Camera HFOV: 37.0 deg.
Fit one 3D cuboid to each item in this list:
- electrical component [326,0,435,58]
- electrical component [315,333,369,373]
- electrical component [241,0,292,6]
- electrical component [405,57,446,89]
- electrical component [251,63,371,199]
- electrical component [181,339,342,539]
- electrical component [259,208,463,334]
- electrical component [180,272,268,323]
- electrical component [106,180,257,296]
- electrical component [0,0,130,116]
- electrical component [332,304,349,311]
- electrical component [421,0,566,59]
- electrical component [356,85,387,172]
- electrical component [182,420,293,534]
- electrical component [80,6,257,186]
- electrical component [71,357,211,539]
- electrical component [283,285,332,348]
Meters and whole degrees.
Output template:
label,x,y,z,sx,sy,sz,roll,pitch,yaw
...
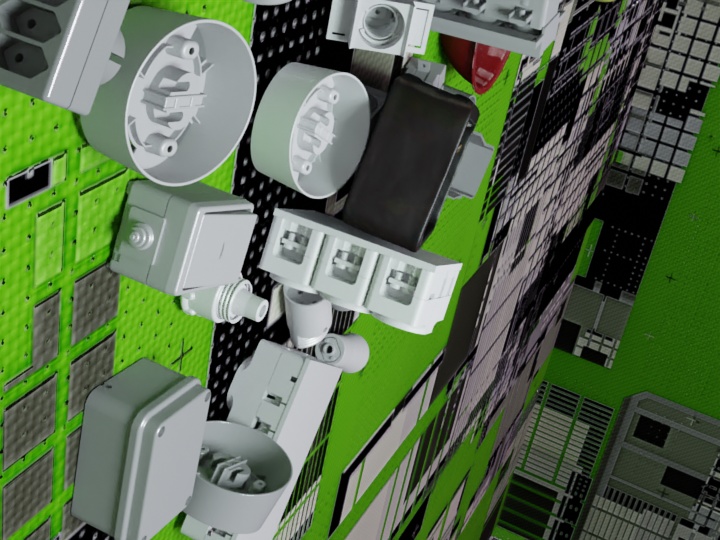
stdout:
label,x,y,z,sx,sy,sz,roll,pitch,yaw
electrical component,0.015,-0.204,0.866,0.063,0.081,0.042,-96,-164,-60
electrical component,-0.021,0.087,1.155,0.044,0.044,0.065,-69,158,0
electrical component,-0.060,-0.199,0.677,0.055,0.055,0.047,-51,159,-44
electrical component,0.059,-0.176,1.076,0.066,0.048,0.055,94,17,-44
electrical component,-0.039,-0.109,0.829,0.099,0.064,0.099,-57,160,-34
electrical component,-0.092,0.162,0.996,0.186,0.060,0.105,-67,163,-3
electrical component,0.000,0.000,0.929,0.089,0.150,0.061,-6,115,-71
electrical component,-0.099,0.020,0.803,0.048,0.062,0.048,-56,159,-35
electrical component,-0.116,-0.021,0.706,0.096,0.061,0.061,-15,124,-69
electrical component,-0.144,-0.114,0.538,0.065,0.047,0.077,-69,163,3
electrical component,-0.019,0.013,1.067,0.045,0.045,0.055,-64,163,-14
electrical component,0.105,-0.229,0.903,0.078,0.121,0.063,-49,151,-48
electrical component,-0.005,-0.125,0.950,0.081,0.042,0.063,-53,159,-40
electrical component,-0.111,0.171,0.893,0.064,0.099,0.099,-64,163,8
electrical component,-0.112,-0.101,0.620,0.099,0.064,0.099,-56,159,-35
electrical component,-0.156,0.131,0.772,0.078,0.057,0.113,-36,144,-60
electrical component,-0.048,0.041,1.014,0.043,0.043,0.081,-57,159,-34
